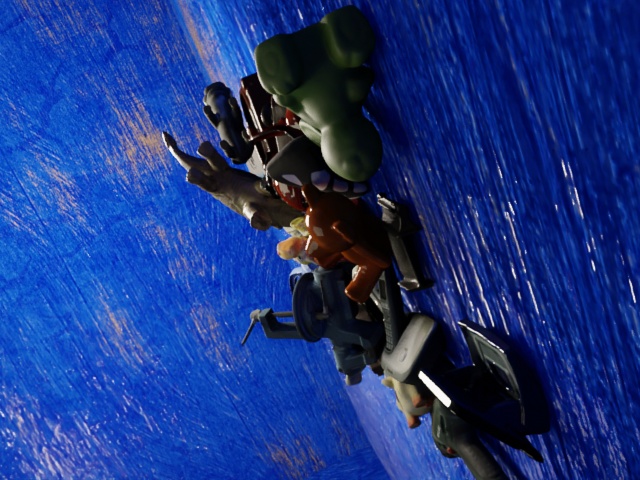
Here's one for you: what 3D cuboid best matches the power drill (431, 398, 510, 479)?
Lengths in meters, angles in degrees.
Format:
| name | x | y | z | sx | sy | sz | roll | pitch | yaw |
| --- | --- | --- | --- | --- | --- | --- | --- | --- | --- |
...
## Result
| name | x | y | z | sx | sy | sz | roll | pitch | yaw |
| --- | --- | --- | --- | --- | --- | --- | --- | --- | --- |
| power drill | 0.239 | 0.338 | 0.809 | 0.207 | 0.086 | 0.231 | -114 | 6 | -49 |

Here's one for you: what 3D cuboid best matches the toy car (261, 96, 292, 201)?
| name | x | y | z | sx | sy | sz | roll | pitch | yaw |
| --- | --- | --- | --- | --- | --- | --- | --- | --- | --- |
| toy car | -0.044 | -0.158 | 0.947 | 0.053 | 0.089 | 0.202 | -34 | -62 | -55 |

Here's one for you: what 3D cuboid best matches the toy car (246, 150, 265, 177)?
| name | x | y | z | sx | sy | sz | roll | pitch | yaw |
| --- | --- | --- | --- | --- | --- | --- | --- | --- | --- |
| toy car | -0.118 | -0.205 | 1.278 | 0.162 | 0.103 | 0.109 | 11 | 125 | 63 |

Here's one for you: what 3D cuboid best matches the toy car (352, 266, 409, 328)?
| name | x | y | z | sx | sy | sz | roll | pitch | yaw |
| --- | --- | --- | --- | --- | --- | --- | --- | --- | --- |
| toy car | 0.115 | 0.121 | 0.977 | 0.202 | 0.056 | 0.073 | 54 | 161 | 45 |

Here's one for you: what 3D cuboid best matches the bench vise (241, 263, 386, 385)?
| name | x | y | z | sx | sy | sz | roll | pitch | yaw |
| --- | --- | --- | --- | --- | --- | --- | --- | --- | --- |
| bench vise | -0.010 | 0.149 | 0.935 | 0.129 | 0.241 | 0.223 | -55 | -48 | -52 |

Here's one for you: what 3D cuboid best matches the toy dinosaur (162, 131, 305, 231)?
| name | x | y | z | sx | sy | sz | roll | pitch | yaw |
| --- | --- | --- | --- | --- | --- | --- | --- | --- | --- |
| toy dinosaur | -0.122 | -0.080 | 1.101 | 0.471 | 0.105 | 0.198 | 35 | 179 | -4 |

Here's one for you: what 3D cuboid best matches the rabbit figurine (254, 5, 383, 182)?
| name | x | y | z | sx | sy | sz | roll | pitch | yaw |
| --- | --- | --- | --- | --- | --- | --- | --- | --- | --- |
| rabbit figurine | 0.010 | -0.143 | 0.600 | 0.159 | 0.121 | 0.170 | -127 | 15 | -83 |

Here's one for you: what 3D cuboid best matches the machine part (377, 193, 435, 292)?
| name | x | y | z | sx | sy | sz | roll | pitch | yaw |
| --- | --- | --- | --- | --- | --- | --- | --- | --- | --- |
| machine part | 0.112 | 0.007 | 0.712 | 0.084 | 0.039 | 0.138 | 36 | 149 | 63 |

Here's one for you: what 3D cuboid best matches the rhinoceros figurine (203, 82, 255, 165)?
| name | x | y | z | sx | sy | sz | roll | pitch | yaw |
| --- | --- | --- | --- | --- | --- | --- | --- | --- | --- |
| rhinoceros figurine | -0.189 | -0.250 | 1.121 | 0.190 | 0.073 | 0.112 | 64 | -177 | 14 |

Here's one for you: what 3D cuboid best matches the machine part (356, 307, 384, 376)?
| name | x | y | z | sx | sy | sz | roll | pitch | yaw |
| --- | --- | --- | --- | --- | --- | --- | --- | --- | --- |
| machine part | 0.107 | 0.204 | 1.138 | 0.179 | 0.056 | 0.179 | 62 | -175 | -10 |

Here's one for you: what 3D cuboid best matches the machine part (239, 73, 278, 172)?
| name | x | y | z | sx | sy | sz | roll | pitch | yaw |
| --- | --- | --- | --- | --- | --- | --- | --- | --- | --- |
| machine part | -0.093 | -0.224 | 1.076 | 0.201 | 0.087 | 0.201 | 155 | 94 | -82 |

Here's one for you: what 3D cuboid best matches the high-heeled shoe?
| name | x | y | z | sx | sy | sz | roll | pitch | yaw |
| --- | --- | --- | --- | --- | --- | --- | --- | --- | --- |
| high-heeled shoe | -0.007 | -0.087 | 0.789 | 0.086 | 0.145 | 0.248 | 64 | 170 | 13 |

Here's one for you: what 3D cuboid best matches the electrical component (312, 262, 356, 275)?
| name | x | y | z | sx | sy | sz | roll | pitch | yaw |
| --- | --- | --- | --- | --- | --- | --- | --- | --- | --- |
| electrical component | 0.033 | 0.091 | 1.121 | 0.058 | 0.134 | 0.114 | 60 | 169 | 26 |

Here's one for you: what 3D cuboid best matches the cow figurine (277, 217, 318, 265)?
| name | x | y | z | sx | sy | sz | roll | pitch | yaw |
| --- | --- | --- | --- | --- | --- | --- | --- | --- | --- |
| cow figurine | -0.004 | -0.003 | 0.974 | 0.068 | 0.167 | 0.098 | 13 | 138 | 48 |

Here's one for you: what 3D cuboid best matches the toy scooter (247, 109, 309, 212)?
| name | x | y | z | sx | sy | sz | roll | pitch | yaw |
| --- | --- | --- | --- | --- | --- | --- | --- | --- | --- |
| toy scooter | -0.059 | -0.139 | 0.884 | 0.075 | 0.135 | 0.183 | -28 | -61 | -64 |

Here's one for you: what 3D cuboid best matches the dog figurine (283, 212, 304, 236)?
| name | x | y | z | sx | sy | sz | roll | pitch | yaw |
| --- | --- | --- | --- | --- | --- | --- | --- | --- | --- |
| dog figurine | -0.043 | -0.064 | 1.317 | 0.190 | 0.121 | 0.172 | 49 | -143 | -38 |

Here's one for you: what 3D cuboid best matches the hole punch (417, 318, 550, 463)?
| name | x | y | z | sx | sy | sz | roll | pitch | yaw |
| --- | --- | --- | --- | --- | --- | --- | --- | --- | --- |
| hole punch | 0.187 | 0.156 | 0.585 | 0.115 | 0.092 | 0.142 | 36 | 177 | -17 |

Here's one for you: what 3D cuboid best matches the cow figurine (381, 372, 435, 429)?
| name | x | y | z | sx | sy | sz | roll | pitch | yaw |
| --- | --- | --- | --- | --- | --- | --- | --- | --- | --- |
| cow figurine | 0.165 | 0.258 | 0.947 | 0.194 | 0.085 | 0.127 | 86 | 167 | -54 |

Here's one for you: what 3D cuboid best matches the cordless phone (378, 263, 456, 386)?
| name | x | y | z | sx | sy | sz | roll | pitch | yaw |
| --- | --- | --- | --- | --- | --- | --- | --- | --- | --- |
| cordless phone | 0.129 | 0.113 | 0.808 | 0.146 | 0.089 | 0.184 | 172 | 85 | -82 |

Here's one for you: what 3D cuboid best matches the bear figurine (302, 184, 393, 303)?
| name | x | y | z | sx | sy | sz | roll | pitch | yaw |
| --- | --- | --- | --- | --- | --- | --- | --- | --- | --- |
| bear figurine | 0.027 | 0.006 | 0.752 | 0.120 | 0.132 | 0.195 | 45 | -164 | 25 |
